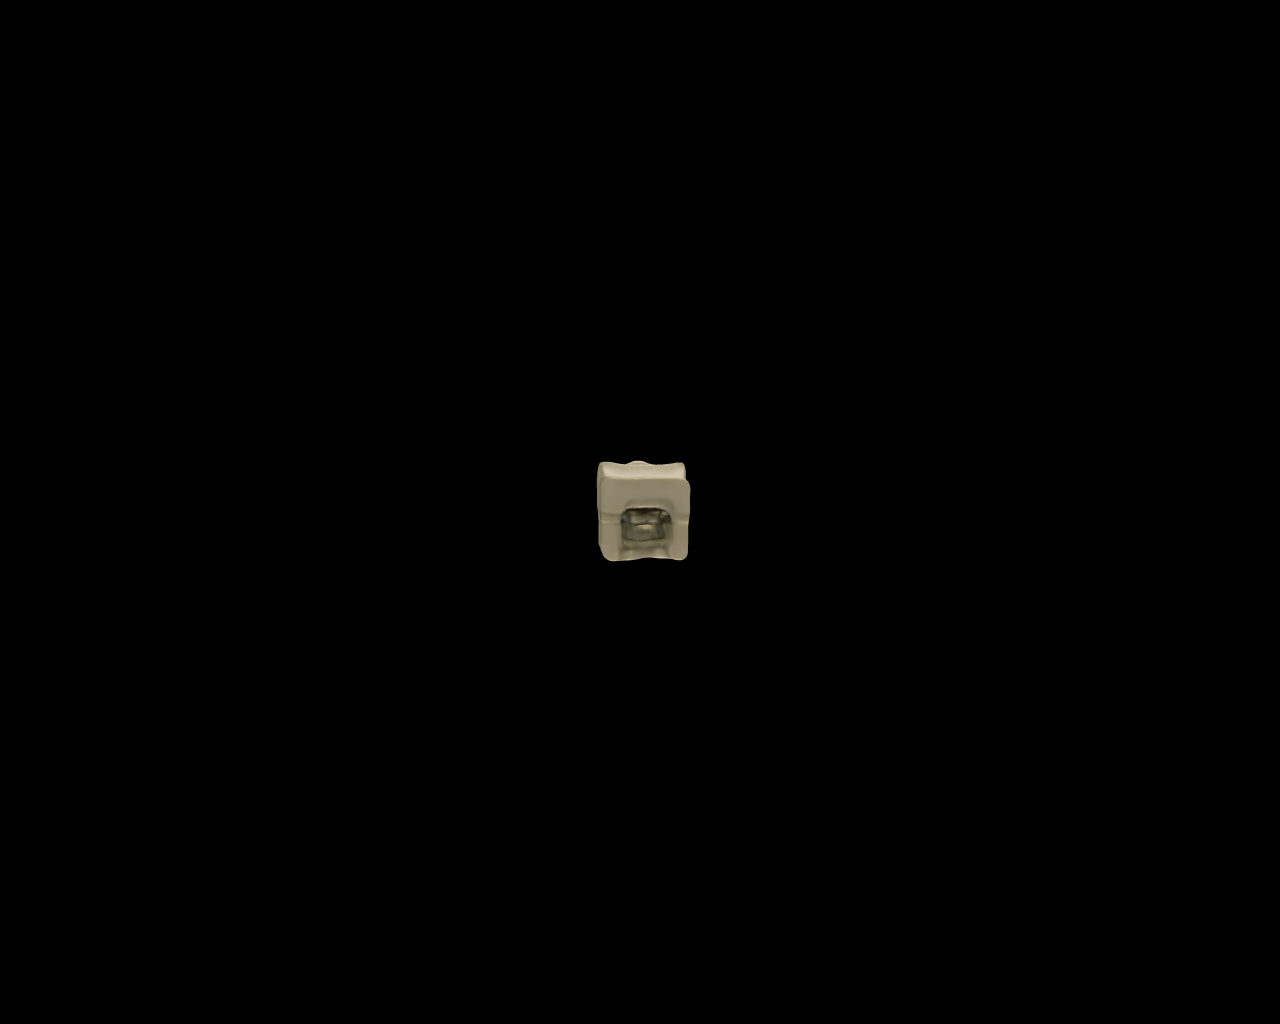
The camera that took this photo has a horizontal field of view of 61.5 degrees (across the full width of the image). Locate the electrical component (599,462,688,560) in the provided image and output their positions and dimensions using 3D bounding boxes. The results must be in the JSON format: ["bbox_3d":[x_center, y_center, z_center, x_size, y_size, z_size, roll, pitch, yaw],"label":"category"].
[{"bbox_3d":[0.001,-0.003,0.650,0.050,0.055,0.089,0,2,-4],"label":"electrical component"}]
